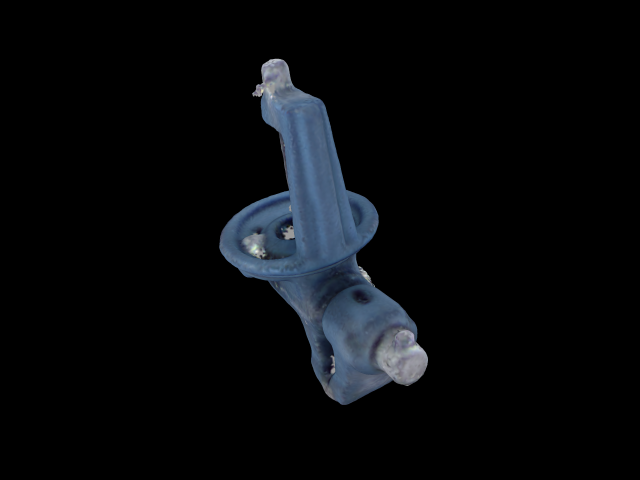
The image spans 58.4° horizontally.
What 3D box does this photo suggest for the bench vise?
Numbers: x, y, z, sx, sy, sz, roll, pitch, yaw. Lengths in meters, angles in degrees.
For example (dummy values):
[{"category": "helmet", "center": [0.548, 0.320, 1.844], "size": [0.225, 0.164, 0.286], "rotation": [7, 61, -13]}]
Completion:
[{"category": "bench vise", "center": [0.012, -0.005, 0.406], "size": [0.206, 0.220, 0.122], "rotation": [31, 53, 27]}]
